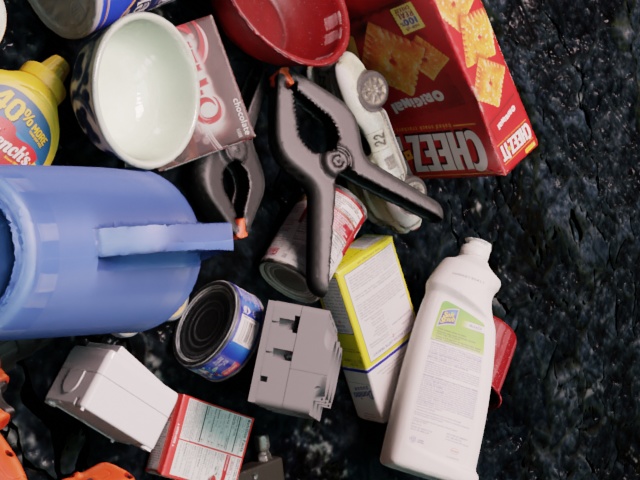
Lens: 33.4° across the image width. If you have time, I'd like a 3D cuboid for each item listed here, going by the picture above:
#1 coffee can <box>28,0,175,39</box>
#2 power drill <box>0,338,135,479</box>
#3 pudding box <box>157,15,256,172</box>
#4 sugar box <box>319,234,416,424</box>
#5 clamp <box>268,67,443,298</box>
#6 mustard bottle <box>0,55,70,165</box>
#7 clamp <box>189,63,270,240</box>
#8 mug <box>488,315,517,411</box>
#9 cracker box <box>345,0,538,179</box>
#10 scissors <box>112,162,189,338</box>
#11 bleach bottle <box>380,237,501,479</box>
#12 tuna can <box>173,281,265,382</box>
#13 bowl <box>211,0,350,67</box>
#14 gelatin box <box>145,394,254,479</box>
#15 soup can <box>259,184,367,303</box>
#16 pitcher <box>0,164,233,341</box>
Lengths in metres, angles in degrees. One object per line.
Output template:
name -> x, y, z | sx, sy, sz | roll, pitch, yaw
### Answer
coffee can -> -0.160, -0.233, 0.864 | 0.140, 0.103, 0.103 | -33, 112, -39
power drill -> -0.222, 0.135, 0.774 | 0.188, 0.057, 0.184 | 43, 42, 17
pudding box -> -0.117, -0.125, 0.914 | 0.090, 0.039, 0.113 | -21, 98, -9
sugar box -> 0.057, 0.091, 1.111 | 0.093, 0.048, 0.176 | -32, 115, -39
clamp -> 0.006, -0.061, 0.996 | 0.164, 0.036, 0.210 | -39, 97, -28
mustard bottle -> -0.253, -0.071, 0.807 | 0.096, 0.058, 0.191 | 54, 56, -33
clamp -> -0.081, -0.088, 0.984 | 0.120, 0.039, 0.171 | -16, 99, -37
mug -> 0.159, 0.126, 1.187 | 0.117, 0.093, 0.081 | 28, 60, -1
cracker box -> 0.102, -0.166, 1.071 | 0.072, 0.164, 0.213 | -41, 117, -33
scissors -> -0.148, -0.013, 0.936 | 0.096, 0.016, 0.202 | 14, 80, -44
bleach bottle -> 0.140, 0.121, 1.100 | 0.102, 0.068, 0.251 | 19, 76, -8
tuna can -> -0.090, 0.079, 0.942 | 0.033, 0.086, 0.086 | 33, 68, -37
bowl -> -0.048, -0.219, 0.982 | 0.161, 0.055, 0.162 | 24, 51, -35
gelatin box -> -0.108, 0.184, 0.964 | 0.089, 0.030, 0.073 | 27, 70, -40
soup can -> -0.007, 0.001, 1.034 | 0.068, 0.069, 0.102 | 48, 60, -32
pitcher -> -0.176, 0.006, 0.742 | 0.149, 0.145, 0.242 | -50, 169, 10
